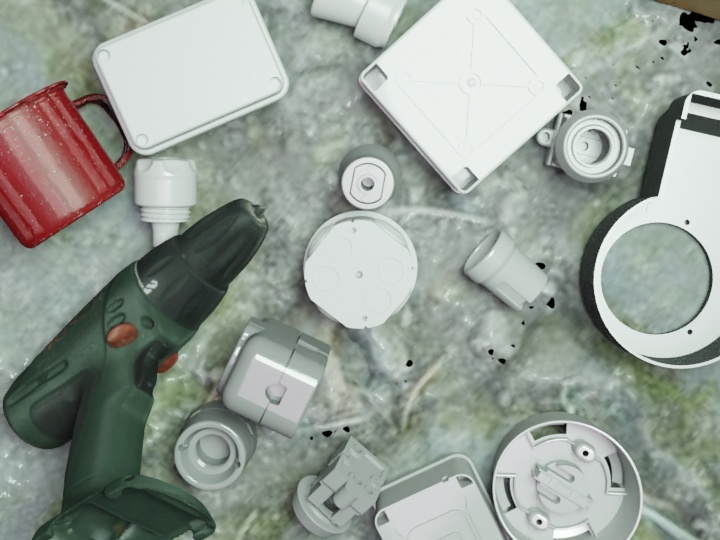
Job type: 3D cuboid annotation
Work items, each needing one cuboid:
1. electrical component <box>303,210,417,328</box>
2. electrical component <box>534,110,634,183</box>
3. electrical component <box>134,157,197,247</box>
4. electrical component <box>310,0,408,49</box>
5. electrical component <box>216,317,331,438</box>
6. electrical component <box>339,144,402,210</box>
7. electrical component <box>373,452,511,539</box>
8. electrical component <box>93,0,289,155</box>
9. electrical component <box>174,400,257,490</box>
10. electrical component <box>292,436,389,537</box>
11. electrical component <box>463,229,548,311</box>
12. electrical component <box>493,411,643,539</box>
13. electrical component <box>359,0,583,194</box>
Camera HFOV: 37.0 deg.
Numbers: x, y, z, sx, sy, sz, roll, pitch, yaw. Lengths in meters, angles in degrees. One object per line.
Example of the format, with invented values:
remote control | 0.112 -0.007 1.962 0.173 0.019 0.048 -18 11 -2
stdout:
electrical component | 0.000 0.000 0.743 0.080 0.051 0.080 0 97 1
electrical component | 0.154 -0.083 0.726 0.066 0.055 0.048 13 97 0
electrical component | -0.135 -0.047 0.744 0.043 0.043 0.062 2 99 1
electrical component | 0.000 -0.179 0.723 0.055 0.045 0.045 26 97 -2
electrical component | -0.059 0.069 0.731 0.059 0.095 0.053 26 97 -2
electrical component | 0.006 -0.061 0.728 0.044 0.065 0.044 0 100 2
electrical component | 0.065 0.196 0.763 0.078 0.057 0.113 -26 96 4
electrical component | -0.112 -0.131 0.719 0.113 0.057 0.078 -24 96 -3
electrical component | -0.103 0.125 0.763 0.055 0.047 0.055 0 97 1
electrical component | -0.015 0.156 0.760 0.048 0.066 0.055 42 116 -4
electrical component | 0.102 0.001 0.747 0.046 0.040 0.040 40 96 -9
electrical component | 0.141 0.150 0.752 0.099 0.064 0.099 0 98 2
electrical component | 0.073 -0.125 0.722 0.109 0.056 0.108 -42 95 6
